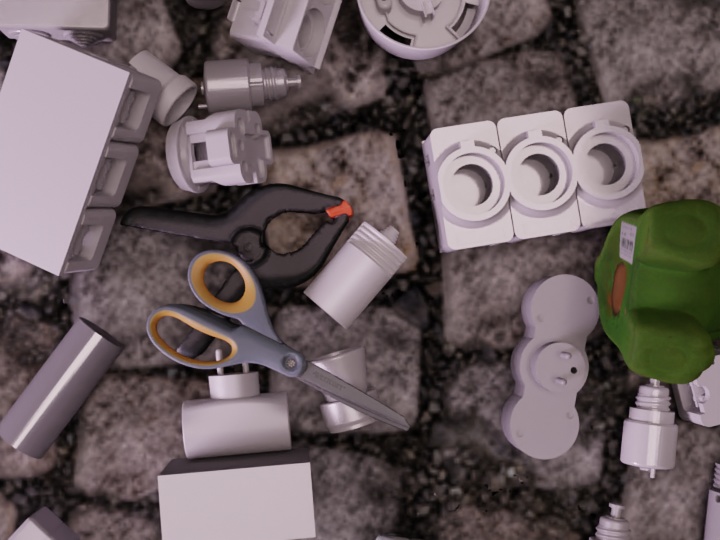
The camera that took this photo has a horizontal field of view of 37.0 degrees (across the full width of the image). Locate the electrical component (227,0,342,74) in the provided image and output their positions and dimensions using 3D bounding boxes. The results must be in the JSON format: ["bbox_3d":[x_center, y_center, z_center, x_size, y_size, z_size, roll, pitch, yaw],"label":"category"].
[{"bbox_3d":[-0.047,-0.219,0.799,0.063,0.079,0.121,16,87,27],"label":"electrical component"}]

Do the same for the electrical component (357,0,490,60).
[{"bbox_3d":[0.045,-0.206,0.807,0.099,0.064,0.099,0,88,-3],"label":"electrical component"}]

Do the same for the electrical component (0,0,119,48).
[{"bbox_3d":[-0.226,-0.217,0.800,0.100,0.048,0.099,1,88,-3],"label":"electrical component"}]

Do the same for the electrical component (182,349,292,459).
[{"bbox_3d":[-0.092,0.097,0.798,0.077,0.044,0.079,-5,88,-3],"label":"electrical component"}]

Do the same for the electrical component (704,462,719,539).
[{"bbox_3d":[0.287,0.179,0.817,0.043,0.043,0.081,7,88,-3],"label":"electrical component"}]

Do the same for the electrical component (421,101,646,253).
[{"bbox_3d":[0.130,-0.069,0.808,0.150,0.062,0.089,-9,88,-4],"label":"electrical component"}]

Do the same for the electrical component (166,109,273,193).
[{"bbox_3d":[-0.106,-0.087,0.793,0.057,0.078,0.058,-6,93,18],"label":"electrical component"}]

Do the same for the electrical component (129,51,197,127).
[{"bbox_3d":[-0.152,-0.137,0.807,0.046,0.040,0.040,39,86,4],"label":"electrical component"}]

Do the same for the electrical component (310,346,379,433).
[{"bbox_3d":[-0.011,0.089,0.803,0.045,0.045,0.055,-16,90,-4],"label":"electrical component"}]

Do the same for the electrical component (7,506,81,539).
[{"bbox_3d":[-0.230,0.225,0.784,0.077,0.047,0.065,43,86,-1],"label":"electrical component"}]

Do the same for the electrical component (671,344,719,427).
[{"bbox_3d":[0.286,0.082,0.814,0.089,0.056,0.050,-14,89,-4],"label":"electrical component"}]

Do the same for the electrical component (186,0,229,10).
[{"bbox_3d":[-0.123,-0.240,0.793,0.043,0.077,0.079,-24,89,-4],"label":"electrical component"}]

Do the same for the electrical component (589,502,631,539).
[{"bbox_3d":[0.189,0.216,0.812,0.040,0.040,0.078,9,87,-3],"label":"electrical component"}]

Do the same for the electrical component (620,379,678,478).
[{"bbox_3d":[0.221,0.117,0.817,0.040,0.040,0.078,6,88,-3],"label":"electrical component"}]

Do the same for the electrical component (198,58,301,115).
[{"bbox_3d":[-0.084,-0.139,0.809,0.078,0.040,0.040,-5,88,-3],"label":"electrical component"}]

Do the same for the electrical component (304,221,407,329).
[{"bbox_3d":[0.000,0.000,0.808,0.043,0.043,0.081,41,86,-1],"label":"electrical component"}]

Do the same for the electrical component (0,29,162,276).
[{"bbox_3d":[-0.214,-0.083,0.772,0.089,0.062,0.150,23,98,12],"label":"electrical component"}]

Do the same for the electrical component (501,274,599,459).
[{"bbox_3d":[0.144,0.071,0.798,0.052,0.074,0.138,11,87,-3],"label":"electrical component"}]
